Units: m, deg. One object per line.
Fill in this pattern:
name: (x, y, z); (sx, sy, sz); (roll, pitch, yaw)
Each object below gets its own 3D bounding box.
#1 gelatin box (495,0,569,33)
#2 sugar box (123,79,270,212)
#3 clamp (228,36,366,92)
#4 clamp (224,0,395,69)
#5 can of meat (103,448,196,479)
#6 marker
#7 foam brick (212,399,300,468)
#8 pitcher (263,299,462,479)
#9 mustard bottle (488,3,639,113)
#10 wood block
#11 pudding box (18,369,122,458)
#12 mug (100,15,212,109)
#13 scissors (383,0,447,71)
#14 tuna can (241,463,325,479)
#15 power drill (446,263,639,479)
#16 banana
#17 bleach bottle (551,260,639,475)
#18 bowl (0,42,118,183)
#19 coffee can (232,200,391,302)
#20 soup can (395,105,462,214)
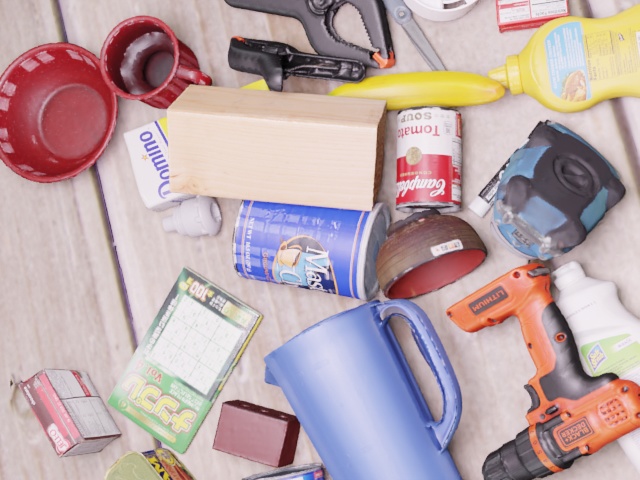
gelatin box: (0.218, -0.264, 1.107); (0.073, 0.030, 0.089); (-6, 83, 13)
sugar box: (-0.122, -0.103, 1.176); (0.176, 0.048, 0.093); (-20, 81, 11)
clamp: (-0.050, -0.186, 1.124); (0.172, 0.120, 0.039); (18, 109, 40)
clamp: (0.009, -0.269, 1.149); (0.210, 0.036, 0.165); (41, 113, 13)
can of meat: (-0.169, 0.270, 1.132); (0.057, 0.084, 0.102); (-45, 75, 7)
marker: (0.198, -0.075, 1.100); (0.020, 0.020, 0.121); (41, 96, 15)
foam brick: (-0.066, 0.204, 1.126); (0.078, 0.053, 0.051); (13, 88, 15)
pitcher: (0.062, 0.185, 1.055); (0.144, 0.149, 0.243); (-25, 81, -22)
mustard bottle: (0.265, -0.178, 1.071); (0.192, 0.058, 0.096); (-8, 88, 14)
wood block: (-0.041, -0.095, 1.076); (0.206, 0.090, 0.091); (5, 116, 8)
pudding box: (-0.268, 0.186, 1.152); (0.039, 0.113, 0.090); (-34, 77, 6)
mug: (-0.173, -0.189, 1.179); (0.117, 0.081, 0.093); (15, 89, 16)
scissors: (0.096, -0.261, 1.147); (0.202, 0.016, 0.096); (43, 96, 15)
tuna can: (-0.036, 0.254, 1.097); (0.086, 0.086, 0.034); (-12, 83, 14)
power drill: (0.199, 0.131, 1.028); (0.185, 0.057, 0.188); (-36, 75, 28)
banana: (0.095, -0.151, 1.111); (0.198, 0.069, 0.037); (-4, 118, 16)
bleach bottle: (0.308, 0.129, 1.028); (0.103, 0.068, 0.251); (-32, 75, 13)
bowl: (-0.295, -0.141, 1.221); (0.162, 0.055, 0.162); (-2, 84, 15)
coffee can: (-0.007, 0.001, 1.105); (0.140, 0.102, 0.103); (10, 87, 16)
soup can: (0.112, -0.081, 1.098); (0.068, 0.068, 0.102); (0, 84, 15)
